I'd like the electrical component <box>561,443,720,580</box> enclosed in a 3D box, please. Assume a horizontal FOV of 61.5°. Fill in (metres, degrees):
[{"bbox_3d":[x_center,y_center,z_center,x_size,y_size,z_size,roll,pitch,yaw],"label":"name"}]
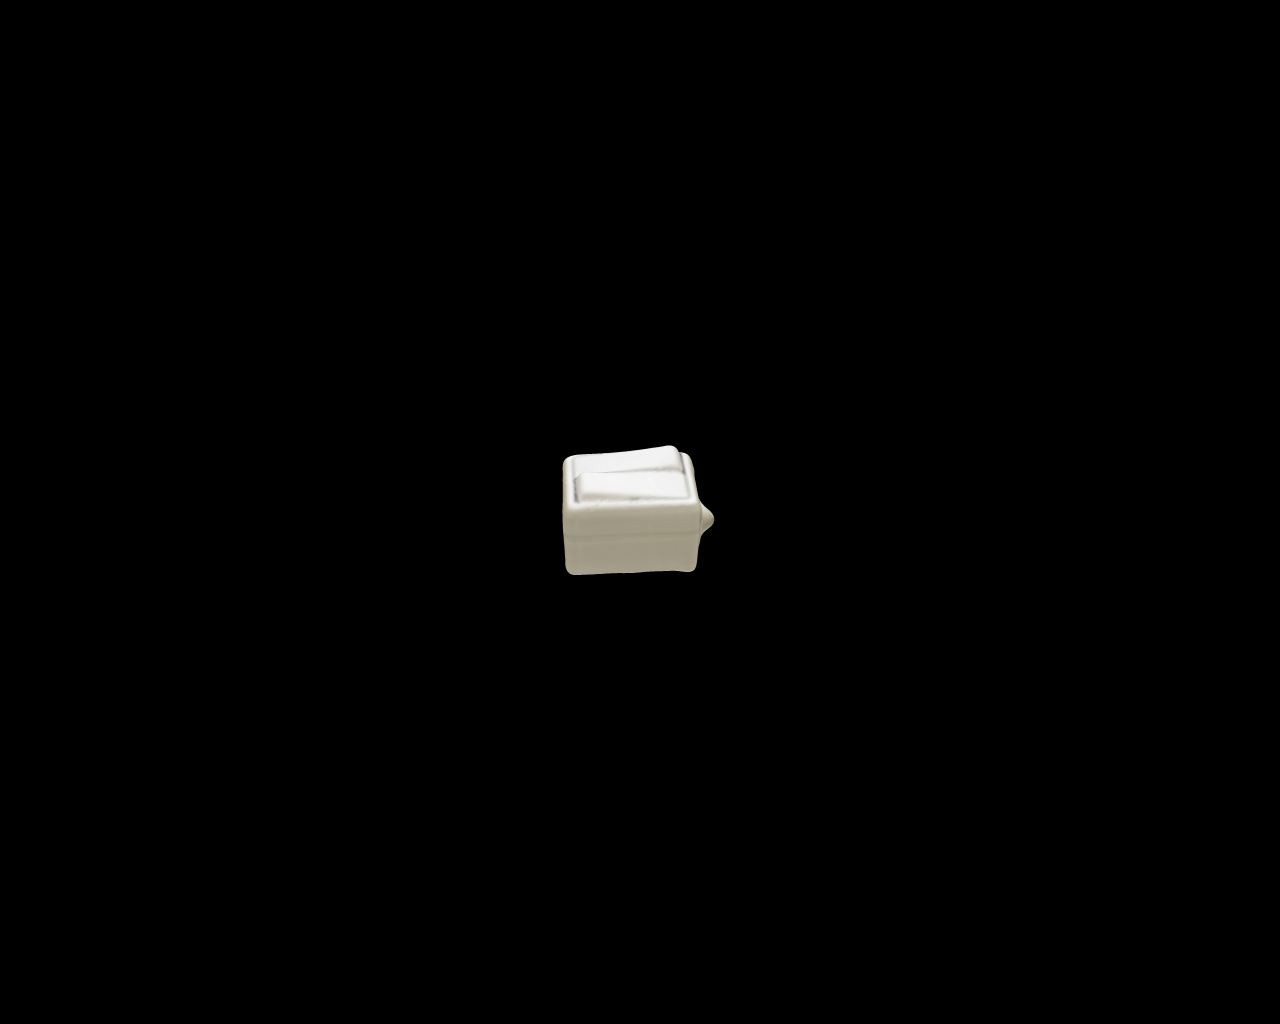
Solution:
[{"bbox_3d":[0.001,-0.003,0.650,0.096,0.061,0.062,-2,36,-2],"label":"electrical component"}]
